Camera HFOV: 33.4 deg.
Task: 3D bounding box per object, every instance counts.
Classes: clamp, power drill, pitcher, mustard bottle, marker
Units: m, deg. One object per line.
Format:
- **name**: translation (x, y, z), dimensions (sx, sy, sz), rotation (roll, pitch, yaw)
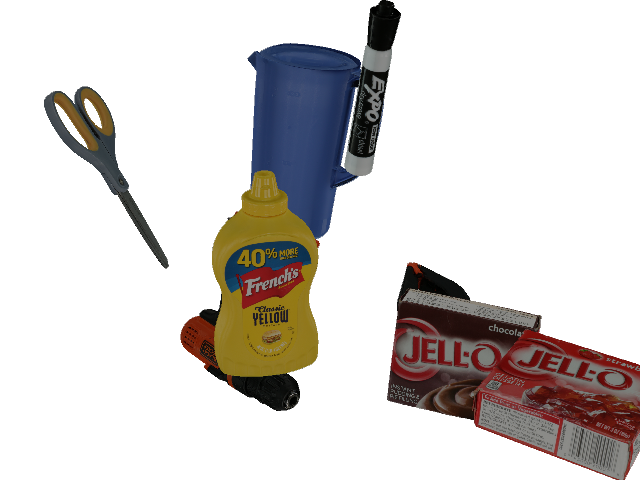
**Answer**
- **clamp**: translation (0.138, 0.087, 1.081), dimensions (0.120, 0.039, 0.171), rotation (0, 44, -20)
- **power drill**: translation (-0.068, 0.074, 1.172), dimensions (0.185, 0.188, 0.057), rotation (27, 11, 39)
- **pitcher**: translation (-0.018, -0.123, 1.373), dimensions (0.144, 0.243, 0.149), rotation (-3, 24, -22)
- **mustard bottle**: translation (-0.050, 0.029, 0.971), dimensions (0.096, 0.192, 0.058), rotation (-5, 24, -12)
- **marker**: translation (0.032, -0.094, 0.668), dimensions (0.020, 0.121, 0.020), rotation (5, 39, -4)

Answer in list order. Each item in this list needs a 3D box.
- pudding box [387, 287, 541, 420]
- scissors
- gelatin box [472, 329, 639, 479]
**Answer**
- **pudding box**: translation (0.114, 0.094, 0.856), dimensions (0.113, 0.090, 0.039), rotation (10, 21, 13)
- **scissors**: translation (-0.201, -0.072, 1.064), dimensions (0.016, 0.201, 0.096), rotation (-24, 27, 25)
- **gelatin box**: translation (0.140, 0.088, 0.595), dimensions (0.089, 0.030, 0.073), rotation (18, 32, 27)
